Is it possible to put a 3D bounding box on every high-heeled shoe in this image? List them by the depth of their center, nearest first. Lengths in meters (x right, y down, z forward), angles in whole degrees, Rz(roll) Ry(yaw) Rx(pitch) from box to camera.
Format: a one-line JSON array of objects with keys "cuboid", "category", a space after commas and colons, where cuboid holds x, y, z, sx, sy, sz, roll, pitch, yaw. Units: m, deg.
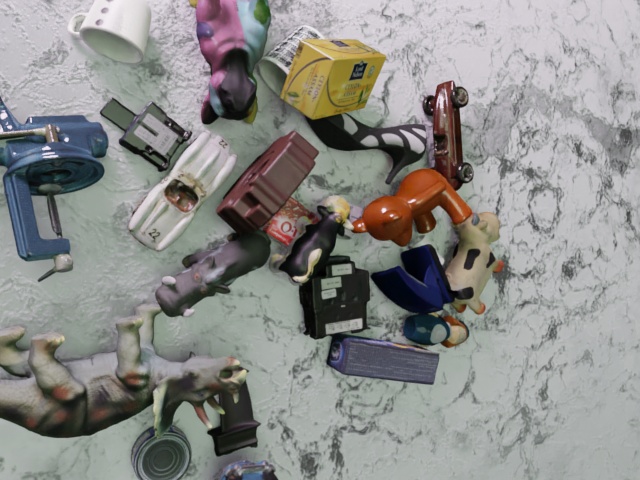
[{"cuboid": [0.086, -0.205, 0.928, 0.248, 0.086, 0.145, 38, 70, -25], "category": "high-heeled shoe"}]

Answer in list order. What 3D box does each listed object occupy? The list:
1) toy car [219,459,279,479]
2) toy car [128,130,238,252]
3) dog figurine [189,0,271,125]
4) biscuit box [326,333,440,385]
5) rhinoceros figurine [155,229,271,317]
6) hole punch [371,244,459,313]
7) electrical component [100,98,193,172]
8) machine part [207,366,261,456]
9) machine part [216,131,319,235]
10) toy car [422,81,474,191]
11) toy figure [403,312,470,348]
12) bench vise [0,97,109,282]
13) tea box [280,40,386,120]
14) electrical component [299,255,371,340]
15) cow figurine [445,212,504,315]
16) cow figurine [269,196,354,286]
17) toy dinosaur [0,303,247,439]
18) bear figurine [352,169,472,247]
[{"cuboid": [-0.123, 0.399, 0.823, 0.109, 0.103, 0.161, 1, 101, -24], "category": "toy car"}, {"cuboid": [-0.201, -0.074, 0.800, 0.073, 0.056, 0.201, 42, 75, -21], "category": "toy car"}, {"cuboid": [-0.138, -0.284, 0.806, 0.108, 0.192, 0.219, -5, 126, -23], "category": "dog figurine"}, {"cuboid": [0.114, 0.212, 0.960, 0.202, 0.059, 0.062, 14, 87, -26], "category": "biscuit box"}, {"cuboid": [-0.154, 0.050, 0.797, 0.190, 0.112, 0.073, -32, 107, -30], "category": "rhinoceros figurine"}, {"cuboid": [0.163, 0.080, 0.945, 0.092, 0.142, 0.115, -25, 88, -25], "category": "hole punch"}, {"cuboid": [-0.255, -0.161, 0.777, 0.119, 0.048, 0.075, 41, 74, -23], "category": "electrical component"}, {"cuboid": [-0.137, 0.269, 0.851, 0.084, 0.039, 0.138, -4, 94, -20], "category": "machine part"}, {"cuboid": [-0.081, -0.086, 0.799, 0.056, 0.179, 0.179, 43, 73, -17], "category": "machine part"}, {"cuboid": [0.231, -0.189, 0.990, 0.053, 0.089, 0.202, -8, 96, -30], "category": "toy car"}, {"cuboid": [0.230, 0.174, 1.020, 0.154, 0.058, 0.064, 10, 125, -28], "category": "toy figure"}, {"cuboid": [-0.369, -0.071, 0.672, 0.223, 0.129, 0.240, -7, 76, -45], "category": "bench vise"}, {"cuboid": [0.024, -0.251, 0.830, 0.068, 0.098, 0.169, 37, 35, 18], "category": "tea box"}, {"cuboid": [0.026, 0.094, 0.916, 0.115, 0.058, 0.134, -3, 93, -28], "category": "electrical component"}, {"cuboid": [0.288, 0.031, 1.029, 0.127, 0.086, 0.195, 37, 73, -30], "category": "cow figurine"}, {"cuboid": [-0.003, -0.005, 0.842, 0.068, 0.098, 0.167, 39, 77, -15], "category": "cow figurine"}, {"cuboid": [-0.312, 0.200, 0.726, 0.405, 0.131, 0.192, -8, 95, -19], "category": "toy dinosaur"}, {"cuboid": [0.155, -0.039, 0.918, 0.131, 0.120, 0.196, 56, 48, -13], "category": "bear figurine"}]
